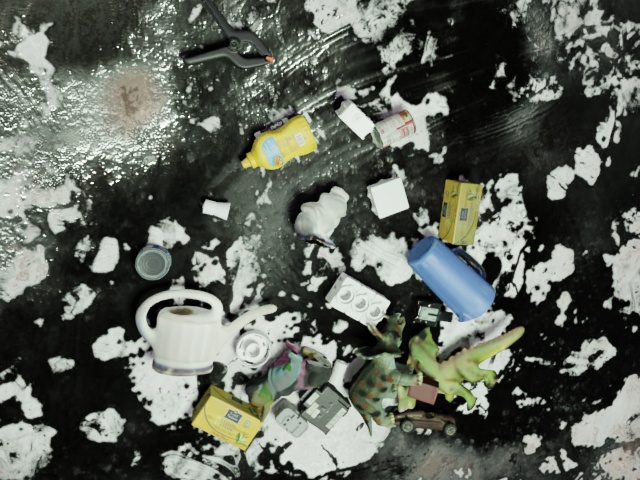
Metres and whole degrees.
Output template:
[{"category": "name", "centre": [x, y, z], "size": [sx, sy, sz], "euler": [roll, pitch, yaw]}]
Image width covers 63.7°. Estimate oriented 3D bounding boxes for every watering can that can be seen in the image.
[{"category": "watering can", "centre": [-0.294, 0.241, 1.318], "size": [0.347, 0.222, 0.105], "euler": [8, 10, -13]}]

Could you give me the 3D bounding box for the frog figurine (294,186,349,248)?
[{"category": "frog figurine", "centre": [0.004, -0.067, 1.333], "size": [0.122, 0.161, 0.136], "euler": [3, -14, 45]}]

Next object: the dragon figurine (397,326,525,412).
[{"category": "dragon figurine", "centre": [0.370, 0.346, 1.481], "size": [0.242, 0.408, 0.123], "euler": [35, 8, -8]}]
